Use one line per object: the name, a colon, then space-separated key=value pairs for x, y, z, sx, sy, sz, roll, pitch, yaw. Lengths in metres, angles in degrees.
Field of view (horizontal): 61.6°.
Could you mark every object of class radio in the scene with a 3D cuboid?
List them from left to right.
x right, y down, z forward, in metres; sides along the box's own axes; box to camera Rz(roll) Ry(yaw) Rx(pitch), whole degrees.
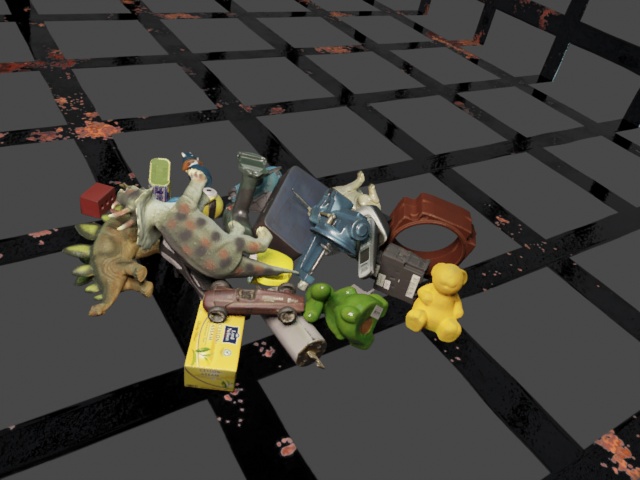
radio: x=-0.070 y=-0.069 z=1.343 sx=0.131 sy=0.073 sz=0.229 roll=36 pitch=50 yaw=-17

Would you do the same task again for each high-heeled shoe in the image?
high-heeled shoe: x=-0.242 y=0.067 z=1.148 sx=0.249 sy=0.145 sz=0.086 roll=25 pitch=41 yaw=20

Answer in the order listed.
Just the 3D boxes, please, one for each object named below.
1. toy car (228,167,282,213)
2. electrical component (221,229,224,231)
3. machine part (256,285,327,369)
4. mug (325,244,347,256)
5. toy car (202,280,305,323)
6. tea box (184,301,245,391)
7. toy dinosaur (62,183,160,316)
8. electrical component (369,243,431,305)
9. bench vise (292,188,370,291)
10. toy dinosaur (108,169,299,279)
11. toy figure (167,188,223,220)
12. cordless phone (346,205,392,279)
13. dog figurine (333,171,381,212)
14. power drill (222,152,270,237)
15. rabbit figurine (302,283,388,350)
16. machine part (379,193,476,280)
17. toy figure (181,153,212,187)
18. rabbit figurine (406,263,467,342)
toy car: x=-0.161 y=-0.125 z=1.438 sx=0.103 sy=0.162 sz=0.109 roll=60 pitch=25 yaw=-1
electrical component: x=-0.245 y=-0.006 z=1.316 sx=0.094 sy=0.021 sz=0.063 roll=11 pitch=23 yaw=-39
machine part: x=-0.062 y=0.177 z=1.115 sx=0.079 sy=0.079 sz=0.243 roll=-18 pitch=47 yaw=-33
mug: x=0.051 y=0.001 z=1.373 sx=0.107 sy=0.080 sz=0.110 roll=-33 pitch=66 yaw=-30
toy car: x=-0.132 y=0.120 z=1.070 sx=0.202 sy=0.053 sz=0.089 roll=1 pitch=34 yaw=-4
tea box: x=-0.202 y=0.204 z=1.050 sx=0.098 sy=0.068 sz=0.170 roll=6 pitch=37 yaw=-6
toy dinosaur: x=-0.447 y=0.004 z=1.197 sx=0.199 sy=0.104 sz=0.472 roll=0 pitch=36 yaw=-1
electrical component: x=0.182 y=0.075 z=1.276 sx=0.134 sy=0.114 sz=0.058 roll=25 pitch=37 yaw=13
bench vise: x=0.004 y=0.001 z=1.224 sx=0.224 sy=0.240 sz=0.128 roll=25 pitch=-7 yaw=45
toy dinosaur: x=-0.236 y=0.003 z=1.095 sx=0.405 sy=0.131 sz=0.192 roll=39 pitch=66 yaw=-8
toy figure: x=-0.332 y=-0.073 z=1.356 sx=0.180 sy=0.089 sz=0.082 roll=-29 pitch=54 yaw=-29
cordless phone: x=0.096 y=0.022 z=1.253 sx=0.088 sy=0.146 sz=0.184 roll=27 pitch=53 yaw=-26
dog figurine: x=0.056 y=-0.089 z=1.481 sx=0.191 sy=0.121 sz=0.172 roll=-20 pitch=43 yaw=-15
power drill: x=-0.192 y=-0.106 z=1.305 sx=0.086 sy=0.207 sz=0.232 roll=16 pitch=26 yaw=-20
rabbit figurine: x=0.028 y=0.146 z=1.131 sx=0.170 sy=0.121 sz=0.159 roll=23 pitch=4 yaw=37
machine part: x=0.259 y=-0.003 z=1.309 sx=0.201 sy=0.201 sz=0.087 roll=20 pitch=44 yaw=-11
toy figure: x=-0.356 y=-0.199 z=1.525 sx=0.058 sy=0.064 sz=0.155 roll=-41 pitch=48 yaw=-2
rabbit figurine: x=0.282 y=0.119 z=1.202 sx=0.122 sy=0.173 sz=0.162 roll=21 pitch=43 yaw=18
